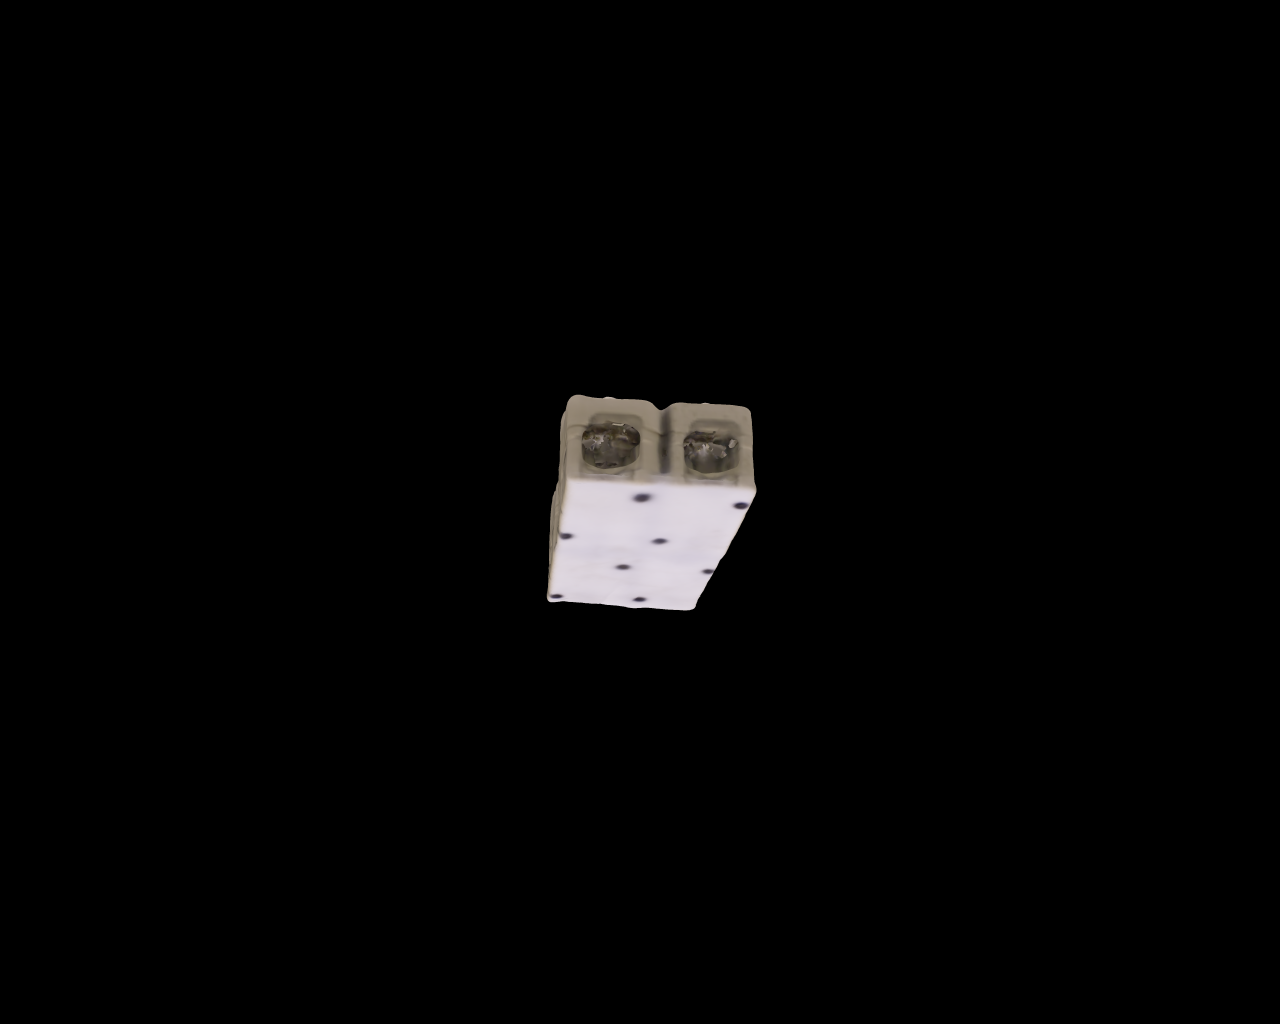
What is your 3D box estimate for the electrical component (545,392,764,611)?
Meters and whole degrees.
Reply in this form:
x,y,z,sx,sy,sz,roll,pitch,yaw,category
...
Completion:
x,y,z,sx,sy,sz,roll,pitch,yaw,category
0.001,-0.003,0.650,0.105,0.060,0.186,3,-26,-7,electrical component
